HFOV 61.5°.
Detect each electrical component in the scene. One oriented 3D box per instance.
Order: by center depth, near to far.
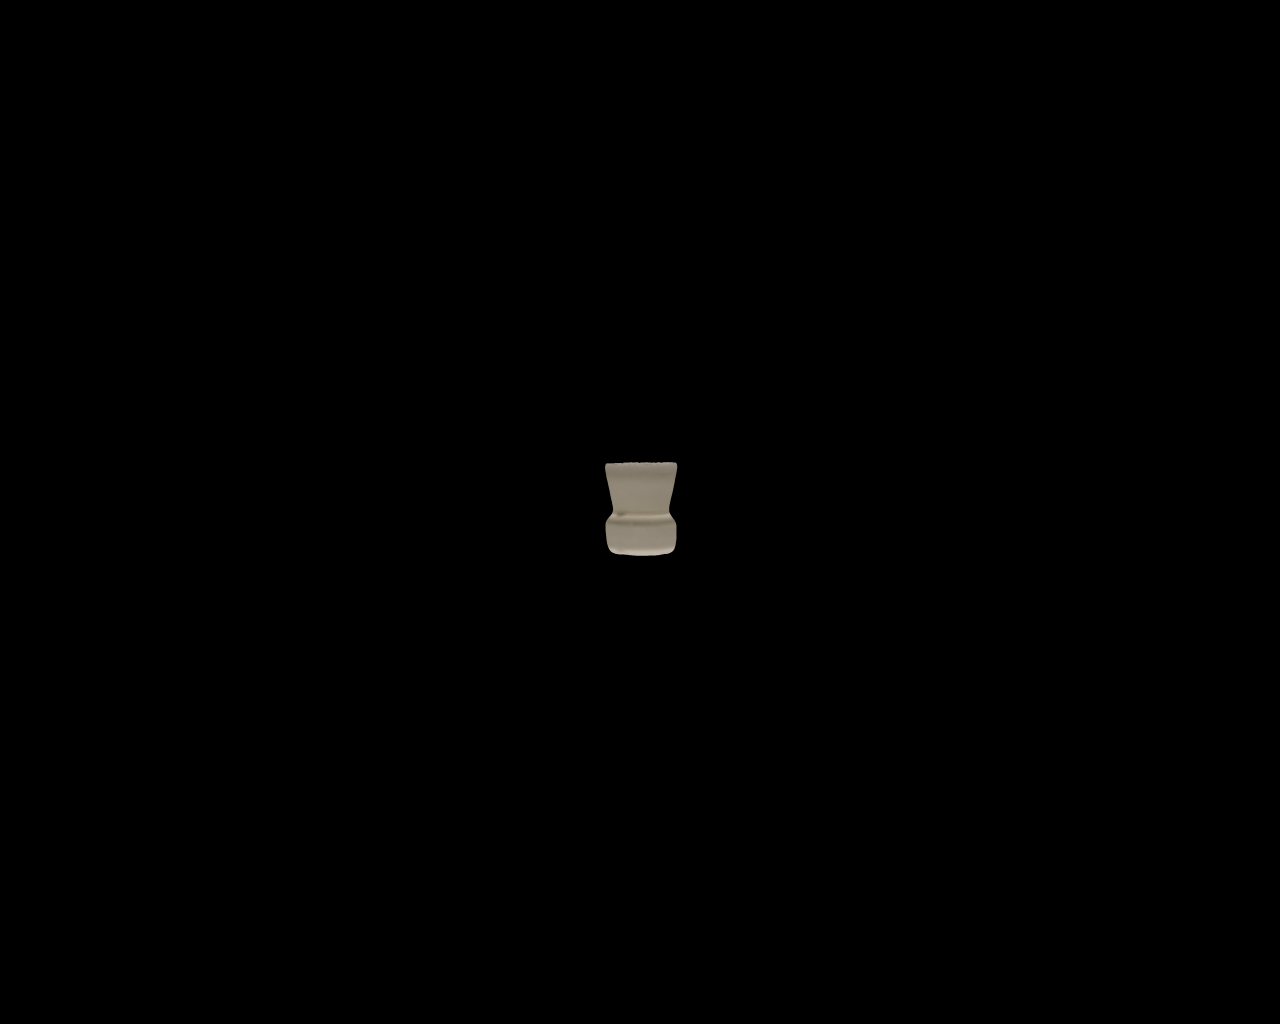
[{"bbox_3d":[0.001,-0.003,0.650,0.045,0.055,0.045,0,4,0],"label":"electrical component"}]
